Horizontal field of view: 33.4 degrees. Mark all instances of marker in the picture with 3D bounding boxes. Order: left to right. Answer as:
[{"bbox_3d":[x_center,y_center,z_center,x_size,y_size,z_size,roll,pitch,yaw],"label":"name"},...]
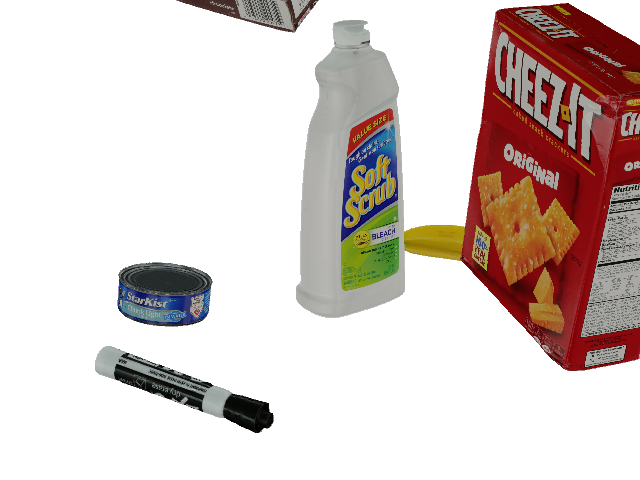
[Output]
[{"bbox_3d":[-0.083,0.090,0.647,0.121,0.020,0.020,16,6,22],"label":"marker"}]

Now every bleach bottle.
[{"bbox_3d":[0.024,-0.064,0.938,0.102,0.251,0.068,-16,24,-31],"label":"bleach bottle"}]

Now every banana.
[{"bbox_3d":[0.166,0.015,1.151,0.198,0.037,0.069,11,38,29],"label":"banana"}]

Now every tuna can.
[{"bbox_3d":[-0.144,0.049,0.985,0.086,0.034,0.086,6,16,-2],"label":"tuna can"}]

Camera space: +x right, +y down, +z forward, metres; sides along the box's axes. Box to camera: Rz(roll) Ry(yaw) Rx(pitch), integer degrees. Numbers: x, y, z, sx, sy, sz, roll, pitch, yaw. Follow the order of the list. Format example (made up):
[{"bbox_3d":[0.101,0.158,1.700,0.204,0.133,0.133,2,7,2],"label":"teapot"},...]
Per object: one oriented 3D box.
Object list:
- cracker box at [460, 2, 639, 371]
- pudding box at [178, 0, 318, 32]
[{"bbox_3d":[0.174,-0.040,0.761,0.072,0.214,0.164,-9,33,-19],"label":"cracker box"},{"bbox_3d":[-0.047,-0.207,0.792,0.114,0.090,0.039,22,-28,22],"label":"pudding box"}]
